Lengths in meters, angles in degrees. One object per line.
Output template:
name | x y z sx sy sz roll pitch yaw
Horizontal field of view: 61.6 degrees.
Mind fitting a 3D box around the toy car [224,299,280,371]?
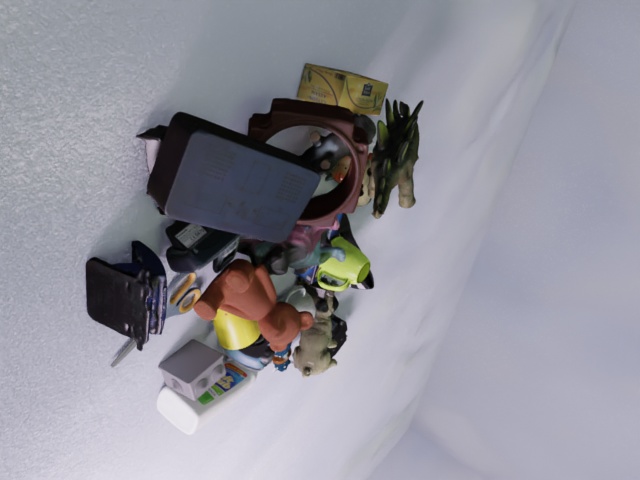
toy car | -0.135 0.200 1.157 0.103 0.109 0.161 115 1 -67

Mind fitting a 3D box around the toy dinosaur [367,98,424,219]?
toy dinosaur | 0.149 -0.166 1.088 0.198 0.105 0.471 85 14 -45

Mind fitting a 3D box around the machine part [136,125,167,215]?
machine part | -0.218 -0.104 0.775 0.084 0.039 0.138 -37 147 -27

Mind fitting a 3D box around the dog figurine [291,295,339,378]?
dog figurine | -0.013 0.230 1.357 0.172 0.121 0.190 -86 178 -54

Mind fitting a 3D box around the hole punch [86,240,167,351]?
hole punch | -0.264 0.073 0.778 0.092 0.116 0.142 -34 143 -58

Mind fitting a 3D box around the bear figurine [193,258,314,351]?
bear figurine | -0.111 0.130 0.963 0.120 0.195 0.132 -38 -169 15

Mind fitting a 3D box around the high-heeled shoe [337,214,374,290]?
high-heeled shoe | 0.076 0.018 1.298 0.086 0.145 0.248 -44 150 -35

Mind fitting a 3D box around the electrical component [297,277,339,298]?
electrical component | -0.005 0.107 1.300 0.078 0.102 0.045 -69 176 -64

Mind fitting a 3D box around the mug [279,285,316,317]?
mug | -0.071 0.160 1.242 0.107 0.081 0.109 -20 138 -42

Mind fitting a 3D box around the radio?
radio | -0.120 -0.081 0.773 0.229 0.073 0.131 14 110 -42

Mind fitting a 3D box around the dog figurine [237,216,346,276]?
dog figurine | -0.072 0.008 1.076 0.219 0.192 0.108 -15 115 -19

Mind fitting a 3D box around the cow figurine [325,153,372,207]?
cow figurine | 0.076 -0.144 1.224 0.127 0.086 0.194 -59 155 -21

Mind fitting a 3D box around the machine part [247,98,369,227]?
machine part | -0.027 -0.126 0.909 0.087 0.201 0.201 -97 -165 -60

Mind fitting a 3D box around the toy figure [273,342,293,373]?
toy figure | -0.095 0.269 1.324 0.154 0.064 0.058 96 -8 -45

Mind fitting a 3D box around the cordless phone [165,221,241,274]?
cordless phone | -0.191 0.022 0.910 0.146 0.089 0.184 -46 168 -31

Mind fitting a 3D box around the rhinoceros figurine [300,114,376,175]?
rhinoceros figurine | 0.022 -0.165 1.013 0.190 0.073 0.112 -33 169 32

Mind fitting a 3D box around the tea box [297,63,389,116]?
tea box | 0.046 -0.282 1.016 0.169 0.098 0.068 -13 125 -55

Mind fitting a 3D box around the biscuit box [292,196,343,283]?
biscuit box | -0.003 -0.004 1.231 0.063 0.059 0.202 -21 132 -53

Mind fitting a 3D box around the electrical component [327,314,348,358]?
electrical component | 0.028 0.284 1.563 0.115 0.058 0.134 -53 153 -24
